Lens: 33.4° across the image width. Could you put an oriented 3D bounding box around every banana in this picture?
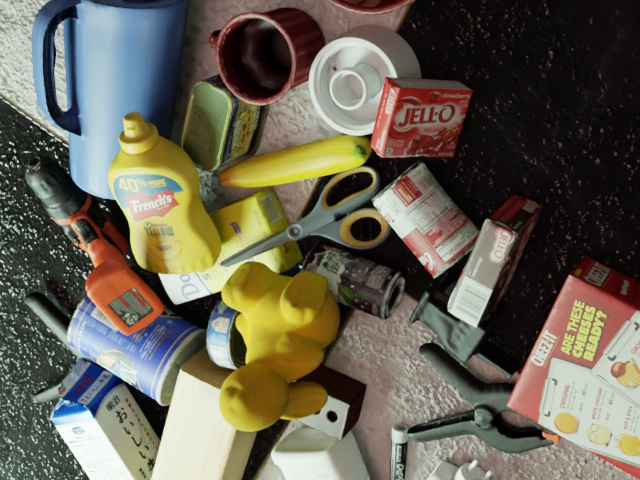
[{"bbox_3d":[-0.016,-0.085,1.124,0.198,0.069,0.037,-10,83,39],"label":"banana"}]

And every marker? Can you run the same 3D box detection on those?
[{"bbox_3d":[0.090,0.268,1.231,0.020,0.020,0.121,12,114,24],"label":"marker"}]

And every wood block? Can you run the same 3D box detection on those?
[{"bbox_3d":[-0.133,0.235,1.292,0.090,0.090,0.206,25,119,13],"label":"wood block"}]

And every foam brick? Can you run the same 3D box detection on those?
[{"bbox_3d":[0.006,0.183,1.223,0.078,0.051,0.053,21,118,20],"label":"foam brick"}]

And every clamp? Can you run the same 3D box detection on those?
[{"bbox_3d":[-0.296,0.153,1.380,0.210,0.036,0.164,7,116,24],"label":"clamp"},{"bbox_3d":[0.173,0.173,1.138,0.172,0.039,0.120,5,117,21],"label":"clamp"}]

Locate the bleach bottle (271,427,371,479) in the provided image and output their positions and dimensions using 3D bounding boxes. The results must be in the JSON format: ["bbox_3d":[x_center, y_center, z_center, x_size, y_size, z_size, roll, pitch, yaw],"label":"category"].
[{"bbox_3d":[0.033,0.345,1.266,0.103,0.068,0.251,-9,108,40],"label":"bleach bottle"}]

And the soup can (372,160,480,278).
[{"bbox_3d":[0.109,-0.021,1.079,0.102,0.068,0.069,51,123,3],"label":"soup can"}]

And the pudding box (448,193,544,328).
[{"bbox_3d":[0.173,0.019,1.048,0.039,0.089,0.114,30,120,17],"label":"pudding box"}]

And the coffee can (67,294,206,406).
[{"bbox_3d":[-0.218,0.121,1.288,0.140,0.102,0.103,29,120,16],"label":"coffee can"}]

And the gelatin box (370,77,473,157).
[{"bbox_3d":[0.098,-0.118,1.038,0.030,0.089,0.073,49,132,49],"label":"gelatin box"}]

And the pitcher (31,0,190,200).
[{"bbox_3d":[-0.222,-0.166,1.149,0.149,0.145,0.243,7,123,-4],"label":"pitcher"}]

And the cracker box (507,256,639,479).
[{"bbox_3d":[0.314,0.137,1.031,0.214,0.072,0.164,28,119,17],"label":"cracker box"}]

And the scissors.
[{"bbox_3d":[-0.007,0.001,1.139,0.202,0.016,0.096,-39,77,13],"label":"scissors"}]

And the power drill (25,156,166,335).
[{"bbox_3d":[-0.253,0.006,1.202,0.057,0.184,0.188,-35,47,-1],"label":"power drill"}]

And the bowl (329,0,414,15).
[{"bbox_3d":[0.055,-0.298,1.010,0.162,0.055,0.162,10,113,24],"label":"bowl"}]

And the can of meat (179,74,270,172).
[{"bbox_3d":[-0.101,-0.130,1.141,0.057,0.083,0.102,25,119,17],"label":"can of meat"}]

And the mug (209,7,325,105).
[{"bbox_3d":[-0.057,-0.195,1.094,0.117,0.081,0.093,17,116,22],"label":"mug"}]

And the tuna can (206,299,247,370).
[{"bbox_3d":[-0.094,0.106,1.227,0.034,0.086,0.086,8,112,27],"label":"tuna can"}]

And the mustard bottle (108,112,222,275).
[{"bbox_3d":[-0.172,-0.051,1.135,0.096,0.058,0.191,1,129,18],"label":"mustard bottle"}]

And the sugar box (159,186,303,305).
[{"bbox_3d":[-0.114,0.009,1.225,0.176,0.048,0.093,-19,99,31],"label":"sugar box"}]
